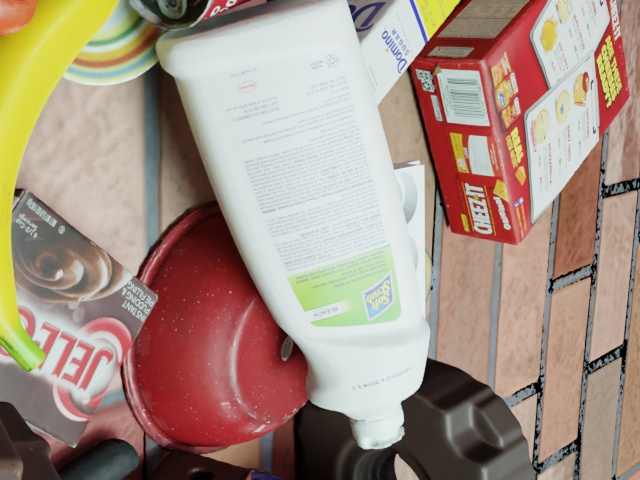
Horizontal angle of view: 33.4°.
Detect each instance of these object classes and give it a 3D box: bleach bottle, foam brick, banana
[{"bbox_3d":[-0.004,0.001,0.574,0.102,0.068,0.251,-16,109,-3],"label":"bleach bottle"},{"bbox_3d":[-0.077,0.164,0.598,0.078,0.053,0.051,-52,152,-63],"label":"foam brick"},{"bbox_3d":[-0.134,-0.046,0.467,0.069,0.037,0.198,27,71,-52],"label":"banana"}]

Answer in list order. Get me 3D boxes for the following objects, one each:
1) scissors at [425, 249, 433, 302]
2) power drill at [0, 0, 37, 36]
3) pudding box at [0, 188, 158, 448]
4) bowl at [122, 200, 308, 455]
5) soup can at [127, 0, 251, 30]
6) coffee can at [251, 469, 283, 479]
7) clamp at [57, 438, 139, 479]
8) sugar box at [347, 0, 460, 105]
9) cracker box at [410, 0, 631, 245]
[{"bbox_3d":[0.053,0.090,0.799,0.096,0.016,0.202,-20,114,-48],"label":"scissors"},{"bbox_3d":[-0.174,-0.163,0.362,0.187,0.057,0.184,-15,105,-54],"label":"power drill"},{"bbox_3d":[-0.140,0.038,0.520,0.113,0.039,0.090,47,63,-47],"label":"pudding box"},{"bbox_3d":[-0.041,0.058,0.640,0.161,0.055,0.162,-18,113,-48],"label":"bowl"},{"bbox_3d":[-0.046,-0.151,0.533,0.102,0.069,0.068,-35,125,-44],"label":"soup can"},{"bbox_3d":[-0.001,0.211,0.658,0.102,0.141,0.103,-17,112,-49],"label":"coffee can"},{"bbox_3d":[-0.156,0.149,0.532,0.171,0.039,0.120,34,66,-57],"label":"clamp"},{"bbox_3d":[0.034,-0.152,0.649,0.176,0.093,0.048,-52,134,-31],"label":"sugar box"},{"bbox_3d":[0.163,-0.126,0.838,0.213,0.072,0.164,-48,134,-35],"label":"cracker box"}]
